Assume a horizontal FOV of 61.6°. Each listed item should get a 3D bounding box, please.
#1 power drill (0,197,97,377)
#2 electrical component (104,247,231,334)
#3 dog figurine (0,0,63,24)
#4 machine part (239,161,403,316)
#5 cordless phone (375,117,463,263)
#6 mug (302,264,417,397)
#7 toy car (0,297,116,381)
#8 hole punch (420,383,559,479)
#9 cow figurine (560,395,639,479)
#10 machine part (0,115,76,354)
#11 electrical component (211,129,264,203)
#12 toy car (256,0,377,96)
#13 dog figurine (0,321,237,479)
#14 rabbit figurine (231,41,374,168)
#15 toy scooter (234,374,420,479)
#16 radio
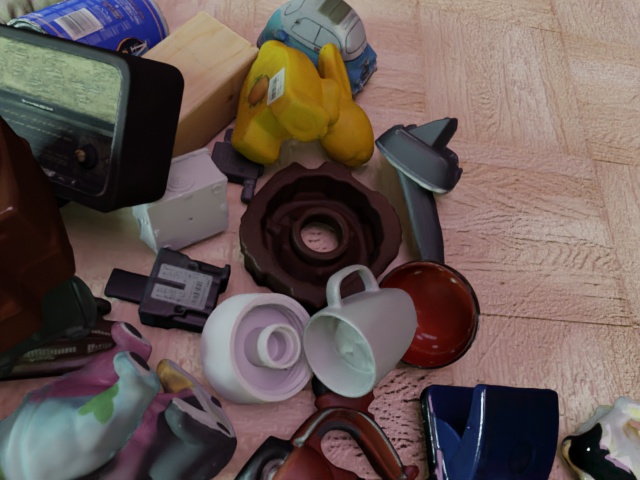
[{"bbox_3d":[-0.280,0.011,0.480,0.232,0.085,0.207,-28,55,-32],"label":"power drill"},{"bbox_3d":[-0.156,0.049,0.544,0.119,0.047,0.075,19,62,-6],"label":"electrical component"},{"bbox_3d":[-0.329,-0.254,0.631,0.172,0.121,0.190,0,79,-10],"label":"dog figurine"},{"bbox_3d":[-0.001,-0.002,0.600,0.179,0.056,0.179,5,64,-10],"label":"machine part"},{"bbox_3d":[0.133,-0.051,0.645,0.089,0.146,0.184,-10,98,20],"label":"cordless phone"},{"bbox_3d":[0.042,0.075,0.510,0.107,0.081,0.109,-23,98,-49],"label":"mug"},{"bbox_3d":[-0.281,0.099,0.489,0.202,0.053,0.089,-2,62,-13],"label":"toy car"},{"bbox_3d":[0.168,0.194,0.515,0.142,0.092,0.116,12,63,-31],"label":"hole punch"},{"bbox_3d":[0.332,0.255,0.548,0.098,0.068,0.167,-31,72,-18],"label":"cow figurine"},{"bbox_3d":[-0.292,0.003,0.370,0.201,0.087,0.201,-27,53,-13],"label":"machine part"},{"bbox_3d":[-0.098,-0.089,0.637,0.063,0.021,0.094,11,62,-8],"label":"electrical component"},{"bbox_3d":[0.002,-0.265,0.701,0.162,0.103,0.109,32,63,5],"label":"toy car"},{"bbox_3d":[-0.201,0.182,0.436,0.219,0.109,0.191,-42,118,-7],"label":"dog figurine"},{"bbox_3d":[-0.008,-0.149,0.642,0.173,0.122,0.162,22,49,-34],"label":"rabbit figurine"},{"bbox_3d":[0.016,0.207,0.495,0.135,0.075,0.184,41,58,6],"label":"toy scooter"},{"bbox_3d":[-0.240,-0.115,0.485,0.230,0.131,0.073,19,18,21],"label":"radio"}]
